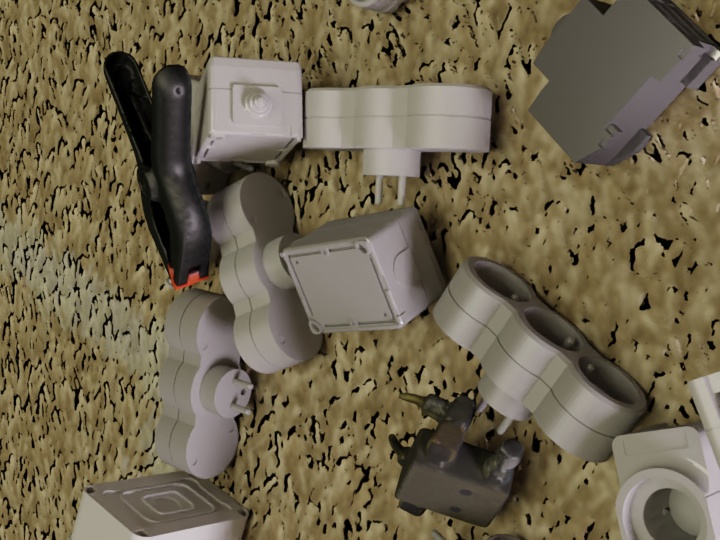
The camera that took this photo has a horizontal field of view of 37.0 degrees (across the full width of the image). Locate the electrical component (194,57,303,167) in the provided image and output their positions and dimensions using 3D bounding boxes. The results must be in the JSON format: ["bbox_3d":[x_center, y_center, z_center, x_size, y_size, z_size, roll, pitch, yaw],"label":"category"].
[{"bbox_3d":[-0.075,-0.110,0.722,0.096,0.062,0.061,155,115,-73],"label":"electrical component"}]

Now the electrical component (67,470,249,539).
[{"bbox_3d":[-0.149,0.196,0.797,0.078,0.113,0.057,27,105,37],"label":"electrical component"}]

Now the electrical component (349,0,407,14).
[{"bbox_3d":[0.003,-0.185,0.689,0.035,0.061,0.035,1,92,40],"label":"electrical component"}]

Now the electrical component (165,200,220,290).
[{"bbox_3d":[-0.128,-0.018,0.820,0.040,0.040,0.078,48,120,29],"label":"electrical component"}]

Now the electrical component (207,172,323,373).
[{"bbox_3d":[-0.056,-0.003,0.751,0.074,0.052,0.138,-23,77,38],"label":"electrical component"}]

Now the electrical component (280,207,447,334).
[{"bbox_3d":[0.000,0.000,0.693,0.096,0.061,0.061,-7,110,45],"label":"electrical component"}]

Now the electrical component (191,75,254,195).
[{"bbox_3d":[-0.105,-0.094,0.795,0.076,0.047,0.083,23,106,28],"label":"electrical component"}]

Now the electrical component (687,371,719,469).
[{"bbox_3d":[0.203,0.068,0.508,0.050,0.089,0.055,-27,74,38],"label":"electrical component"}]

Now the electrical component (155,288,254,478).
[{"bbox_3d":[-0.106,0.087,0.796,0.074,0.052,0.138,12,99,39],"label":"electrical component"}]

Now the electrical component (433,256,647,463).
[{"bbox_3d":[0.093,0.062,0.626,0.138,0.052,0.073,46,119,30],"label":"electrical component"}]

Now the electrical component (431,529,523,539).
[{"bbox_3d":[0.068,0.192,0.657,0.079,0.044,0.077,39,115,33],"label":"electrical component"}]

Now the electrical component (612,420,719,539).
[{"bbox_3d":[0.170,0.126,0.560,0.050,0.056,0.089,-17,81,40],"label":"electrical component"}]

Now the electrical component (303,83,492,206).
[{"bbox_3d":[0.021,-0.078,0.683,0.138,0.052,0.073,6,95,41],"label":"electrical component"}]
